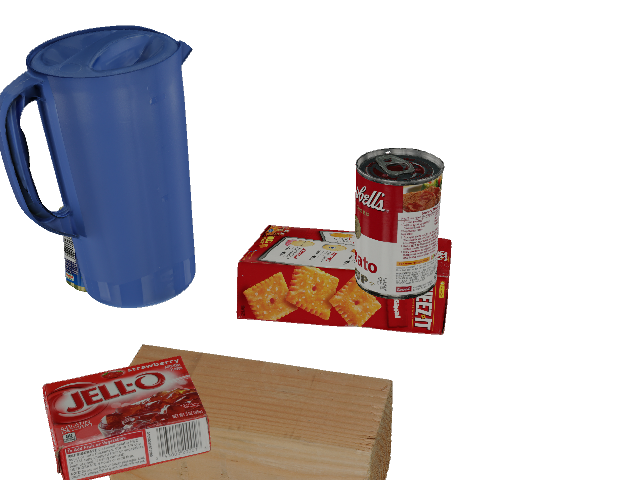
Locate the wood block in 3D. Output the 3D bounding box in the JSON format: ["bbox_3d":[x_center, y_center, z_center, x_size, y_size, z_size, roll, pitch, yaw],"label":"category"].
[{"bbox_3d":[-0.053,0.153,0.829,0.206,0.090,0.090,7,33,13],"label":"wood block"}]

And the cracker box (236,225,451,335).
[{"bbox_3d":[0.030,0.041,1.144,0.214,0.072,0.164,5,14,7],"label":"cracker box"}]

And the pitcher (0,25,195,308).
[{"bbox_3d":[-0.188,-0.061,0.964,0.149,0.243,0.145,0,29,6],"label":"pitcher"}]

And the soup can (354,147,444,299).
[{"bbox_3d":[0.061,-0.014,0.838,0.068,0.102,0.068,0,27,0],"label":"soup can"}]

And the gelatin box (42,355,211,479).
[{"bbox_3d":[-0.117,0.105,0.640,0.089,0.030,0.073,-10,25,-16],"label":"gelatin box"}]

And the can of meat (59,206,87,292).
[{"bbox_3d":[-0.228,0.002,1.151,0.101,0.084,0.058,-16,26,-41],"label":"can of meat"}]
